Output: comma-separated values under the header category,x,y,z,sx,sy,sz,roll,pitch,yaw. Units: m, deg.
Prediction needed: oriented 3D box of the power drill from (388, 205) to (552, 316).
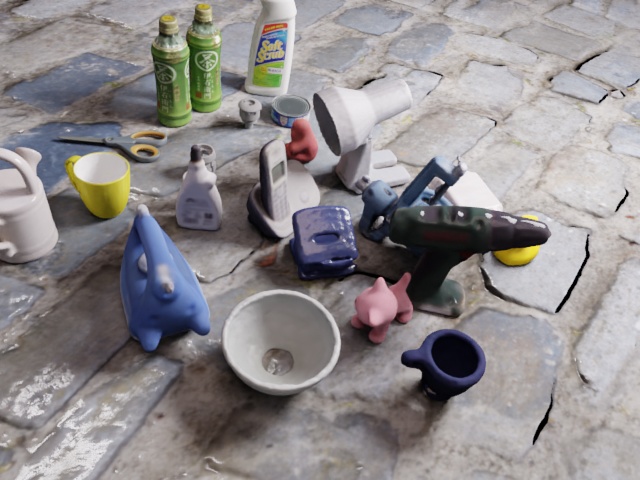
category,x,y,z,sx,sy,sz,roll,pitch,yaw
power drill,0.212,0.027,0.898,0.229,0.208,0.075,11,47,0

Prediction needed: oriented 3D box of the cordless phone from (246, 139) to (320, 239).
category,x,y,z,sx,sy,sz,roll,pitch,yaw
cordless phone,-0.058,-0.106,0.987,0.094,0.185,0.148,28,49,15

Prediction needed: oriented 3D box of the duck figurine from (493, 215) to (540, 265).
category,x,y,z,sx,sy,sz,roll,pitch,yaw
duck figurine,0.371,-0.010,1.045,0.105,0.086,0.077,-26,57,-29

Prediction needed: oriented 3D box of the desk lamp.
category,x,y,z,sx,sy,sz,roll,pitch,yaw
desk lamp,0.083,-0.199,1.079,0.204,0.213,0.117,-14,52,-21

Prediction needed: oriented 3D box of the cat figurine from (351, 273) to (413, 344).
category,x,y,z,sx,sy,sz,roll,pitch,yaw
cat figurine,0.097,0.096,0.876,0.067,0.118,0.128,38,53,24

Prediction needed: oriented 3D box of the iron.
category,x,y,z,sx,sy,sz,roll,pitch,yaw
iron,-0.248,0.030,0.858,0.119,0.141,0.257,-15,52,-22

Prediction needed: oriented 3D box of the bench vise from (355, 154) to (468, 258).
category,x,y,z,sx,sy,sz,roll,pitch,yaw
bench vise,0.152,-0.062,0.961,0.207,0.220,0.121,18,47,7

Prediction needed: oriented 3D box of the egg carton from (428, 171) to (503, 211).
category,x,y,z,sx,sy,sz,roll,pitch,yaw
egg carton,0.277,-0.067,1.092,0.107,0.069,0.150,-12,51,-20

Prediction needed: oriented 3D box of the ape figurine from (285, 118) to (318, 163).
category,x,y,z,sx,sy,sz,roll,pitch,yaw
ape figurine,-0.039,-0.203,1.144,0.076,0.092,0.078,22,48,11

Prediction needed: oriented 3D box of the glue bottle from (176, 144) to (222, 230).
category,x,y,z,sx,sy,sz,roll,pitch,yaw
glue bottle,-0.202,-0.088,0.952,0.078,0.173,0.037,6,47,-4

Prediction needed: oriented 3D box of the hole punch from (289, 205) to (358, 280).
category,x,y,z,sx,sy,sz,roll,pitch,yaw
hole punch,0.009,0.003,0.963,0.109,0.091,0.101,-7,49,-16

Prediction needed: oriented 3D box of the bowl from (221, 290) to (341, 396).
category,x,y,z,sx,sy,sz,roll,pitch,yaw
bowl,-0.057,0.157,0.821,0.167,0.075,0.167,5,47,-5

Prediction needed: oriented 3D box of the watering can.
category,x,y,z,sx,sy,sz,roll,pitch,yaw
watering can,-0.472,-0.069,0.872,0.101,0.194,0.172,-11,51,-19

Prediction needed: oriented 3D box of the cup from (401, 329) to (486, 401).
category,x,y,z,sx,sy,sz,roll,pitch,yaw
cup,0.167,0.188,0.819,0.118,0.095,0.091,3,47,-7
